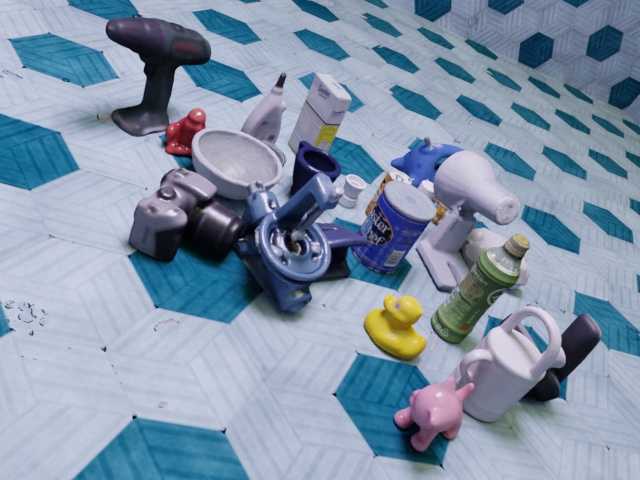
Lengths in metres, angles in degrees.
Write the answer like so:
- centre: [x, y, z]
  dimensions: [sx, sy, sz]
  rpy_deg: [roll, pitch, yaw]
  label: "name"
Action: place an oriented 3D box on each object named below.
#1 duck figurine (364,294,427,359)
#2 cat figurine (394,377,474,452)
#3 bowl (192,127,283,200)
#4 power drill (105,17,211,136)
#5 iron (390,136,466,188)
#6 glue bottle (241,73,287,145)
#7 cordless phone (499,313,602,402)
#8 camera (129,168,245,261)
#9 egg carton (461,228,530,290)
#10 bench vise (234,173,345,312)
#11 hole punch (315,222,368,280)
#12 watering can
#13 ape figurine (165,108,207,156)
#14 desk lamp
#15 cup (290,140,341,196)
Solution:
- centre: [0.131, 0.129, 0.902]
  dimensions: [0.104, 0.086, 0.078]
  rpy_deg: [39, 36, 13]
  label: "duck figurine"
- centre: [0.163, 0.227, 0.776]
  dimensions: [0.128, 0.117, 0.067]
  rpy_deg: [-8, 49, -42]
  label: "cat figurine"
- centre: [-0.155, -0.124, 1.020]
  dimensions: [0.168, 0.074, 0.167]
  rpy_deg: [20, 36, -15]
  label: "bowl"
- centre: [-0.296, -0.293, 1.011]
  dimensions: [0.075, 0.208, 0.230]
  rpy_deg: [39, 36, 13]
  label: "power drill"
- centre: [0.302, -0.163, 1.344]
  dimensions: [0.259, 0.141, 0.118]
  rpy_deg: [7, 41, -29]
  label: "iron"
- centre: [-0.101, -0.254, 1.136]
  dimensions: [0.078, 0.173, 0.037]
  rpy_deg: [-4, 47, -39]
  label: "glue bottle"
- centre: [0.376, 0.166, 0.949]
  dimensions: [0.094, 0.185, 0.147]
  rpy_deg: [6, 41, -31]
  label: "cordless phone"
- centre: [-0.188, -0.034, 0.861]
  dimensions: [0.137, 0.100, 0.143]
  rpy_deg: [30, 35, 0]
  label: "camera"
- centre: [0.367, 0.039, 1.203]
  dimensions: [0.150, 0.069, 0.107]
  rpy_deg: [25, 35, -8]
  label: "egg carton"
- centre: [-0.054, -0.030, 0.849]
  dimensions: [0.207, 0.219, 0.122]
  rpy_deg: [43, 37, 18]
  label: "bench vise"
- centre: [0.009, 0.003, 0.966]
  dimensions: [0.109, 0.091, 0.101]
  rpy_deg: [-5, 47, -40]
  label: "hole punch"
- centre: [0.292, 0.178, 0.864]
  dimensions: [0.173, 0.194, 0.100]
  rpy_deg: [-11, 51, -43]
  label: "watering can"
- centre: [-0.235, -0.200, 1.042]
  dimensions: [0.078, 0.092, 0.076]
  rpy_deg: [32, 35, 4]
  label: "ape figurine"
- centre: [0.286, -0.040, 1.115]
  dimensions: [0.118, 0.213, 0.203]
  rpy_deg: [8, 40, -28]
  label: "desk lamp"
- centre: [-0.024, -0.126, 1.101]
  dimensions: [0.092, 0.095, 0.117]
  rpy_deg: [-2, 46, -38]
  label: "cup"
